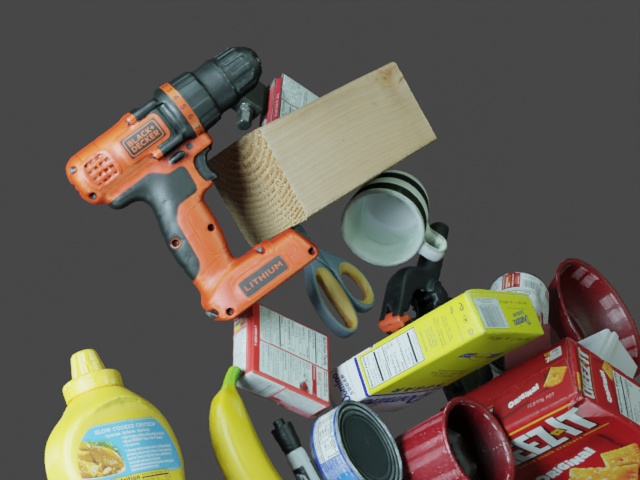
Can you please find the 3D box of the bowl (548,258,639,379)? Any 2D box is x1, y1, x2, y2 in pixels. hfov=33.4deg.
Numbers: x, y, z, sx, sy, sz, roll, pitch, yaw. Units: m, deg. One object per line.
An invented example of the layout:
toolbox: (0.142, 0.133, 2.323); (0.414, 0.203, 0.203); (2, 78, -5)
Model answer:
bowl: (0.318, 0.104, 1.288); (0.162, 0.055, 0.162); (29, 42, -31)

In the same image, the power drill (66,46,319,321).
power drill: (-0.084, -0.043, 0.875); (0.187, 0.184, 0.057); (53, -7, -5)

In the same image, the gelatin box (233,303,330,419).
gelatin box: (-0.032, 0.103, 0.910); (0.089, 0.030, 0.073); (29, 41, -31)

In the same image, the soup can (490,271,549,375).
soup can: (0.216, 0.091, 1.171); (0.068, 0.069, 0.102); (40, 37, -19)

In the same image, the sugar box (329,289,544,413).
sugar box: (0.097, 0.101, 0.931); (0.093, 0.176, 0.048); (7, 55, -45)

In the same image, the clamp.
clamp: (0.119, 0.065, 1.108); (0.120, 0.039, 0.171); (54, 42, -6)

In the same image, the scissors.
scissors: (-0.007, 0.001, 1.037); (0.096, 0.016, 0.202); (-7, 67, -53)

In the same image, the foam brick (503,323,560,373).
foam brick: (0.217, 0.133, 1.078); (0.053, 0.051, 0.078); (53, 34, -39)

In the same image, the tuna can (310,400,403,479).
tuna can: (0.031, 0.181, 0.901); (0.086, 0.034, 0.086); (40, 29, -29)

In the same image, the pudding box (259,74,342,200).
pudding box: (-0.010, -0.107, 1.104); (0.113, 0.039, 0.090); (29, 44, -26)

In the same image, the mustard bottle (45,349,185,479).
mustard bottle: (-0.133, 0.163, 0.718); (0.096, 0.058, 0.192); (-1, 62, -44)

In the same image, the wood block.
wood block: (0.004, -0.084, 1.008); (0.205, 0.090, 0.091); (-33, 95, -43)

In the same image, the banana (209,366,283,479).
banana: (-0.033, 0.191, 0.822); (0.069, 0.037, 0.198); (-28, 84, -40)

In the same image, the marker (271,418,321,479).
marker: (-0.006, 0.200, 0.867); (0.020, 0.020, 0.121); (-15, 73, -53)

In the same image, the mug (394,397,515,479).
mug: (0.122, 0.205, 0.955); (0.117, 0.082, 0.093); (37, 39, -22)

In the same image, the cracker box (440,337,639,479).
cracker box: (0.248, 0.200, 1.034); (0.213, 0.164, 0.072); (32, 39, -28)
